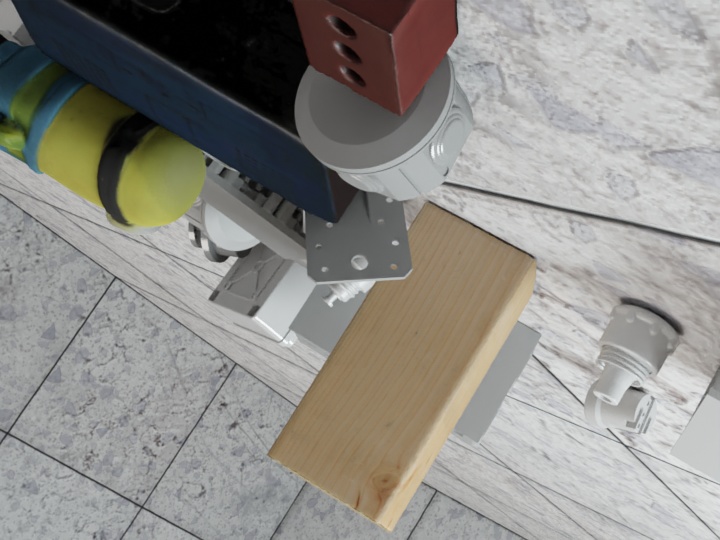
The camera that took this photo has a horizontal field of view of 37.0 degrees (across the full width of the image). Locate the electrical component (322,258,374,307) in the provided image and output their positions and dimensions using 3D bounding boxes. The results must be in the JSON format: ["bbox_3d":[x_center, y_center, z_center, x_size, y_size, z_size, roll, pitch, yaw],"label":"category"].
[{"bbox_3d":[0.000,0.000,0.898,0.040,0.078,0.040,46,175,5],"label":"electrical component"}]

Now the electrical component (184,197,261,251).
[{"bbox_3d":[-0.110,-0.061,0.921,0.051,0.080,0.080,29,169,43],"label":"electrical component"}]

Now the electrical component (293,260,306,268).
[{"bbox_3d":[-0.038,-0.019,0.991,0.062,0.043,0.043,32,169,-6],"label":"electrical component"}]

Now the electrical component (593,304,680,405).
[{"bbox_3d":[0.173,0.057,0.694,0.048,0.062,0.048,31,168,7],"label":"electrical component"}]

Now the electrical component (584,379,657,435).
[{"bbox_3d":[0.214,0.113,0.881,0.046,0.040,0.040,12,157,44],"label":"electrical component"}]

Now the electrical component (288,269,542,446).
[{"bbox_3d":[0.047,0.060,0.934,0.186,0.105,0.060,30,169,11],"label":"electrical component"}]

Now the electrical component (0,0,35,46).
[{"bbox_3d":[-0.207,-0.162,0.795,0.079,0.063,0.121,23,165,39],"label":"electrical component"}]

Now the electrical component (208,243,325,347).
[{"bbox_3d":[-0.084,0.012,1.079,0.056,0.108,0.109,43,165,-31],"label":"electrical component"}]

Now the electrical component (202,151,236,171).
[{"bbox_3d":[-0.084,-0.102,0.737,0.045,0.055,0.045,31,168,7],"label":"electrical component"}]

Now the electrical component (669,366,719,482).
[{"bbox_3d":[0.255,0.095,0.636,0.105,0.060,0.186,29,168,18],"label":"electrical component"}]

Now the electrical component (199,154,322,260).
[{"bbox_3d":[-0.087,-0.076,0.838,0.150,0.061,0.089,37,168,-19],"label":"electrical component"}]

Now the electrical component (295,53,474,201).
[{"bbox_3d":[0.013,-0.077,0.526,0.080,0.080,0.051,26,172,31],"label":"electrical component"}]
